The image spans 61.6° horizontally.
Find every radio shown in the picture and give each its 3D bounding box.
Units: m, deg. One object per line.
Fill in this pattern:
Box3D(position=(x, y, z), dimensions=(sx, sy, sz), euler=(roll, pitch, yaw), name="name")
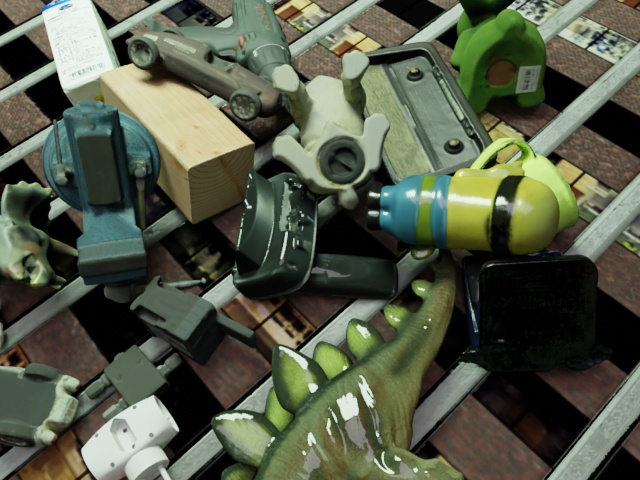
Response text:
Box3D(position=(0.117, -0.144, 0.671), dimensions=(0.131, 0.073, 0.230), euler=(-15, 59, -4), name="radio")

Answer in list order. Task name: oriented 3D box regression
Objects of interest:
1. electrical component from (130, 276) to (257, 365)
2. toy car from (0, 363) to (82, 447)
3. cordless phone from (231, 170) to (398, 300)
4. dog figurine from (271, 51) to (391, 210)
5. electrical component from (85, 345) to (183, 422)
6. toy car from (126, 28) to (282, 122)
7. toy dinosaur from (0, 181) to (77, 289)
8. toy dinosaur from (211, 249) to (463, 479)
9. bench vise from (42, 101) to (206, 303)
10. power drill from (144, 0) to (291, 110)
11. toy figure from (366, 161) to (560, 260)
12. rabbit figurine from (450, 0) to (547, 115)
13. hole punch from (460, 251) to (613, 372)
Box3D(position=(-0.126, 0.091, 0.550), dimensions=(0.119, 0.074, 0.048), euler=(27, 63, 16), name="electrical component")
Box3D(position=(-0.338, 0.158, 0.538), dimensions=(0.202, 0.056, 0.073), euler=(6, 53, 7), name="toy car")
Box3D(position=(-0.001, -0.002, 0.605), dimensions=(0.184, 0.088, 0.146), euler=(7, 57, -4), name="cordless phone")
Box3D(position=(0.013, -0.119, 0.637), dimensions=(0.121, 0.190, 0.172), euler=(0, 91, 1), name="dog figurine")
Box3D(position=(-0.190, 0.141, 0.553), dimensions=(0.094, 0.021, 0.063), euler=(-40, 63, -17), name="electrical component")
Box3D(position=(-0.139, -0.210, 0.660), dimensions=(0.202, 0.053, 0.089), euler=(29, 35, 1), name="toy car")
Box3D(position=(-0.454, 0.002, 0.596), dimensions=(0.405, 0.192, 0.131), euler=(-6, 65, 20), name="toy dinosaur")
Box3D(position=(0.023, 0.175, 0.469), dimensions=(0.199, 0.105, 0.471), euler=(33, 63, 25), name="toy dinosaur")
Box3D(position=(-0.235, -0.054, 0.611), dimensions=(0.129, 0.223, 0.241), euler=(-20, 29, -12), name="bench vise")
Box3D(position=(-0.146, -0.264, 0.765), dimensions=(0.207, 0.085, 0.232), euler=(-10, 58, 4), name="power drill")
Box3D(position=(0.134, -0.023, 0.522), dimensions=(0.180, 0.082, 0.089), euler=(3, 38, 14), name="toy figure")
Box3D(position=(0.216, -0.269, 0.710), dimensions=(0.121, 0.158, 0.170), euler=(-12, 43, 8), name="rabbit figurine")
Box3D(position=(0.203, 0.066, 0.536), dimensions=(0.142, 0.092, 0.115), euler=(-3, 99, 0), name="hole punch")
